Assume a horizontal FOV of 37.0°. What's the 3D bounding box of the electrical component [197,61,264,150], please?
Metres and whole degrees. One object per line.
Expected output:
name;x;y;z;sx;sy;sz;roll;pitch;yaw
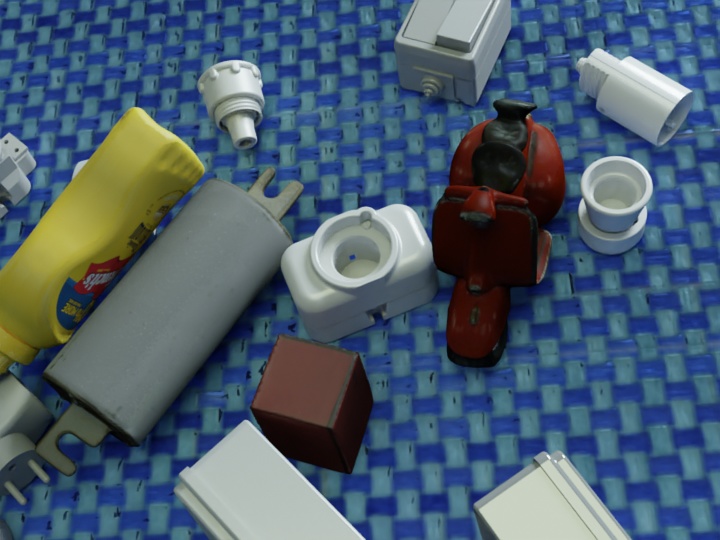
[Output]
electrical component;-0.091;-0.119;0.790;0.048;0.048;0.062;-16;68;-1

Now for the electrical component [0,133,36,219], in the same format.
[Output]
electrical component;-0.282;-0.074;0.785;0.058;0.057;0.078;36;72;24

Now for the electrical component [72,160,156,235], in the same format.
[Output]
electrical component;-0.173;-0.055;0.766;0.055;0.048;0.066;4;62;2

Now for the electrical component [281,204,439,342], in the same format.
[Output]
electrical component;0.000;0.000;0.702;0.095;0.059;0.053;-22;61;-4

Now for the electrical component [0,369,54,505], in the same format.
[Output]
electrical component;-0.228;0.115;0.682;0.079;0.043;0.077;39;73;25

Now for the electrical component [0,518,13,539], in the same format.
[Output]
electrical component;-0.290;0.160;0.650;0.138;0.073;0.052;0;62;9

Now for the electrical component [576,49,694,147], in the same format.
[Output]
electrical component;0.186;-0.125;0.751;0.081;0.043;0.043;37;73;24

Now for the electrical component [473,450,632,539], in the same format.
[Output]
electrical component;0.114;0.164;0.568;0.056;0.108;0.108;-33;62;-7

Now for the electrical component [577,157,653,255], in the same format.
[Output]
electrical component;0.165;-0.041;0.702;0.045;0.055;0.045;-4;61;7

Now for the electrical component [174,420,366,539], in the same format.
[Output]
electrical component;-0.040;0.153;0.597;0.056;0.108;0.109;-41;64;-17

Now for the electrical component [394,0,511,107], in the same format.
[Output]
electrical component;0.066;-0.169;0.783;0.062;0.061;0.096;18;66;17
